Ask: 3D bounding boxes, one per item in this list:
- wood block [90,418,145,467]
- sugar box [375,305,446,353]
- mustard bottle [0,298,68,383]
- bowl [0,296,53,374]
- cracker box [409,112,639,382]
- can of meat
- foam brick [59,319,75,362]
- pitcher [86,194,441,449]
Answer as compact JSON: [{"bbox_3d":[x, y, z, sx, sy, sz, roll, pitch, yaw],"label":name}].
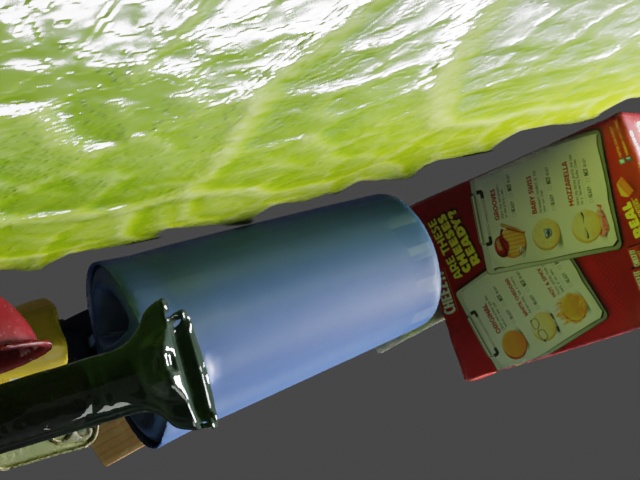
[{"bbox_3d":[-0.169,0.159,1.166,0.206,0.090,0.090,-33,178,33],"label":"wood block"},{"bbox_3d":[0.101,0.030,0.989,0.175,0.093,0.048,-21,170,-37],"label":"sugar box"},{"bbox_3d":[-0.283,0.095,0.768,0.191,0.058,0.096,-15,171,-23],"label":"mustard bottle"},{"bbox_3d":[-0.247,0.063,0.639,0.162,0.055,0.162,-18,172,-3],"label":"bowl"},{"bbox_3d":[0.197,0.009,0.890,0.214,0.164,0.071,-25,168,39],"label":"cracker box"},{"bbox_3d":[-0.253,0.160,0.910,0.101,0.057,0.084,-11,174,-35],"label":"can of meat"},{"bbox_3d":[-0.254,0.102,0.910,0.051,0.053,0.078,-21,173,23],"label":"foam brick"},{"bbox_3d":[-0.043,0.044,0.781,0.242,0.149,0.145,-18,158,-27],"label":"pitcher"}]
